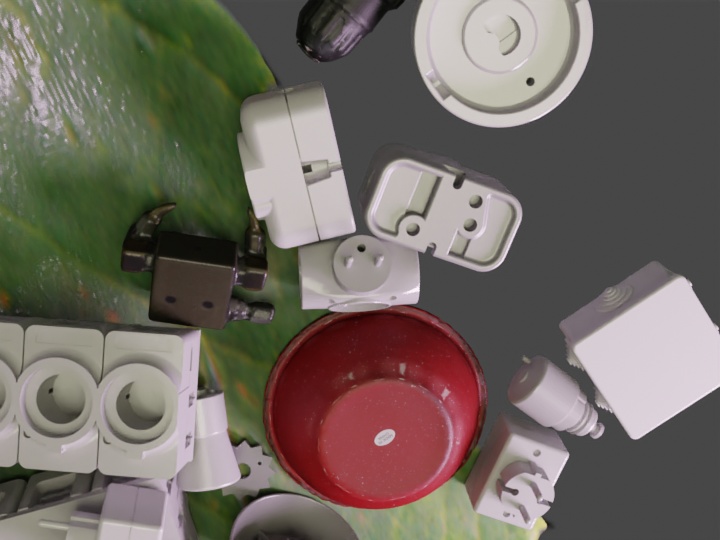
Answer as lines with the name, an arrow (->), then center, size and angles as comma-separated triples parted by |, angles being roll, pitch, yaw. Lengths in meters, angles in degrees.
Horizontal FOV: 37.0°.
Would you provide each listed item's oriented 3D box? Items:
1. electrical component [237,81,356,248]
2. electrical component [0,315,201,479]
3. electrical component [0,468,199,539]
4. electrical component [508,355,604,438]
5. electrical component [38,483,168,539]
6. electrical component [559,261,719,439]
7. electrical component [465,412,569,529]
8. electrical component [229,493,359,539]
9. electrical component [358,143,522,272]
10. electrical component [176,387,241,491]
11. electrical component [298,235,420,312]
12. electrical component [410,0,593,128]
electrical component -> -0.042, -0.065, 0.681 | 0.059, 0.053, 0.095 | -13, 109, -1
electrical component -> -0.184, 0.079, 0.686 | 0.150, 0.062, 0.089 | 4, 93, 3
electrical component -> -0.196, 0.185, 0.742 | 0.150, 0.061, 0.089 | -15, 109, -1
electrical component -> 0.140, 0.093, 0.759 | 0.078, 0.040, 0.040 | 36, 101, -16
electrical component -> -0.167, 0.174, 0.682 | 0.077, 0.047, 0.065 | 11, 106, -9
electrical component -> 0.198, 0.053, 0.748 | 0.100, 0.048, 0.099 | -34, 108, 5
electrical component -> 0.114, 0.150, 0.756 | 0.047, 0.076, 0.065 | 20, 105, -11
electrical component -> -0.048, 0.212, 0.751 | 0.099, 0.099, 0.064 | 14, 112, -10
electrical component -> 0.050, -0.042, 0.696 | 0.095, 0.059, 0.053 | 18, 105, -11
electrical component -> -0.107, 0.113, 0.736 | 0.044, 0.044, 0.065 | -7, 95, -4
electrical component -> 0.000, 0.000, 0.695 | 0.077, 0.079, 0.044 | -3, 80, -5
electrical component -> 0.082, -0.147, 0.664 | 0.108, 0.060, 0.108 | -2, 108, -5
